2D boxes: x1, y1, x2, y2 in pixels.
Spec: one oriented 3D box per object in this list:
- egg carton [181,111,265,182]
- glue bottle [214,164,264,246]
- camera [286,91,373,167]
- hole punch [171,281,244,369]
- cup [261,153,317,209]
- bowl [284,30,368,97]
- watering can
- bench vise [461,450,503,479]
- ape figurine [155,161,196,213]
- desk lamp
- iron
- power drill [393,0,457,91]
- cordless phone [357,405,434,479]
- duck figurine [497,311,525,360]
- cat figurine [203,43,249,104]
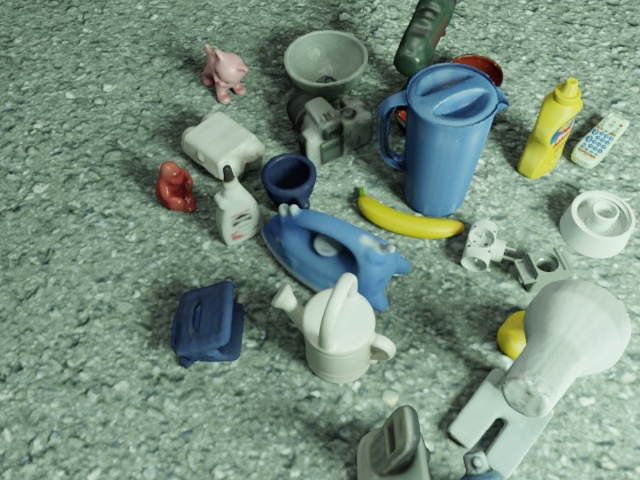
[{"bbox_3d":[-0.179,-0.169,1.046,0.150,0.069,0.107,36,65,23],"label":"egg carton"},{"bbox_3d":[-0.135,-0.059,0.910,0.078,0.173,0.037,-30,60,-16],"label":"glue bottle"},{"bbox_3d":[0.008,-0.227,1.058,0.143,0.101,0.136,-27,60,-15],"label":"camera"},{"bbox_3d":[-0.168,0.123,0.841,0.101,0.091,0.108,-2,57,1],"label":"hole punch"},{"bbox_3d":[-0.043,-0.075,0.964,0.092,0.095,0.117,-23,59,-12],"label":"cup"},{"bbox_3d":[0.013,-0.341,1.148,0.167,0.075,0.167,-1,57,2],"label":"bowl"},{"bbox_3d":[0.017,0.114,0.777,0.172,0.194,0.101,2,57,4],"label":"watering can"},{"bbox_3d":[0.195,0.333,0.610,0.122,0.220,0.207,-28,60,-15],"label":"bench vise"},{"bbox_3d":[-0.252,-0.098,0.990,0.076,0.092,0.078,20,60,15],"label":"ape figurine"},{"bbox_3d":[0.272,0.173,0.715,0.117,0.214,0.203,36,65,23],"label":"desk lamp"},{"bbox_3d":[0.008,0.003,0.882,0.257,0.141,0.119,25,61,18],"label":"iron"},{"bbox_3d":[0.200,-0.361,1.073,0.075,0.208,0.230,20,60,15],"label":"power drill"},{"bbox_3d":[0.092,0.280,0.670,0.094,0.185,0.147,-6,56,-1],"label":"cordless phone"},{"bbox_3d":[0.309,0.125,0.822,0.104,0.086,0.077,-20,58,-10],"label":"duck figurine"},{"bbox_3d":[-0.190,-0.339,1.130,0.067,0.118,0.127,-33,61,-18],"label":"cat figurine"}]
